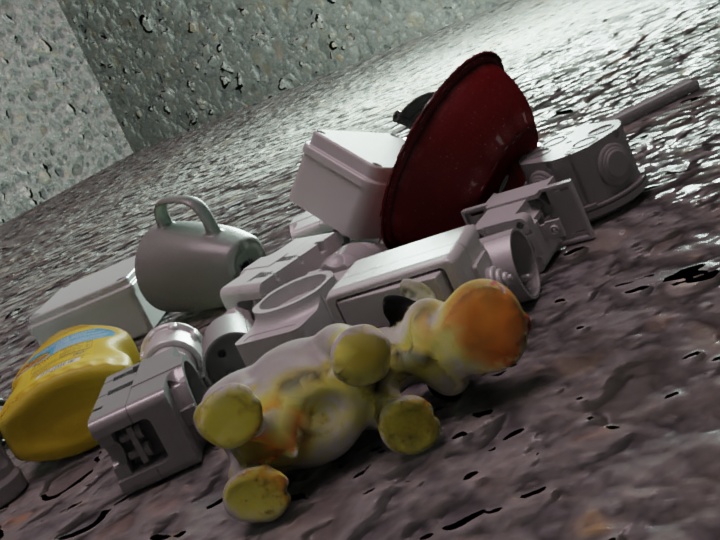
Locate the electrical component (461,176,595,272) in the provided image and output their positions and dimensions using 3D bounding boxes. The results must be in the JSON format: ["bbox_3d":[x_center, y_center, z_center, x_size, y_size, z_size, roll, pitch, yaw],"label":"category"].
[{"bbox_3d":[0.103,-0.025,0.694,0.081,0.042,0.064,-15,18,35],"label":"electrical component"}]

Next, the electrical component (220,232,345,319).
[{"bbox_3d":[-0.052,0.015,0.794,0.056,0.050,0.089,-8,22,47],"label":"electrical component"}]

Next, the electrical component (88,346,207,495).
[{"bbox_3d":[-0.121,0.086,0.645,0.056,0.050,0.089,-25,14,0],"label":"electrical component"}]

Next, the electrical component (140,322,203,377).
[{"bbox_3d":[-0.130,0.068,0.746,0.048,0.048,0.062,-24,21,2],"label":"electrical component"}]

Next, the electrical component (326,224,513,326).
[{"bbox_3d":[0.038,0.020,0.595,0.096,0.061,0.061,-18,15,26],"label":"electrical component"}]

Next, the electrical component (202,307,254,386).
[{"bbox_3d":[-0.085,0.052,0.724,0.043,0.043,0.081,-26,14,-3],"label":"electrical component"}]

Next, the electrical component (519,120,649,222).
[{"bbox_3d":[0.153,-0.065,0.740,0.080,0.051,0.080,-23,14,6],"label":"electrical component"}]

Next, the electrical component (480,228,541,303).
[{"bbox_3d":[0.062,0.007,0.643,0.081,0.043,0.043,-18,16,26],"label":"electrical component"}]

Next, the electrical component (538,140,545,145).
[{"bbox_3d":[0.146,-0.082,0.850,0.035,0.035,0.061,-24,16,2],"label":"electrical component"}]

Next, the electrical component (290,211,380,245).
[{"bbox_3d":[-0.022,-0.029,0.901,0.056,0.050,0.089,-21,14,13],"label":"electrical component"}]

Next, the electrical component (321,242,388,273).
[{"bbox_3d":[0.000,0.000,0.775,0.043,0.043,0.062,-14,16,36],"label":"electrical component"}]

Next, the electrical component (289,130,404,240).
[{"bbox_3d":[0.011,-0.068,0.836,0.078,0.057,0.113,33,23,31],"label":"electrical component"}]

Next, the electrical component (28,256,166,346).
[{"bbox_3d":[-0.241,0.037,1.020,0.109,0.056,0.108,-22,14,9],"label":"electrical component"}]

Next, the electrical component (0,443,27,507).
[{"bbox_3d":[-0.247,0.131,0.703,0.040,0.046,0.040,-23,14,6],"label":"electrical component"}]

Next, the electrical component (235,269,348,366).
[{"bbox_3d":[-0.030,0.038,0.659,0.050,0.055,0.089,-16,16,32],"label":"electrical component"}]

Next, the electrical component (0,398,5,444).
[{"bbox_3d":[-0.286,0.117,0.828,0.062,0.048,0.048,-13,17,18],"label":"electrical component"}]
